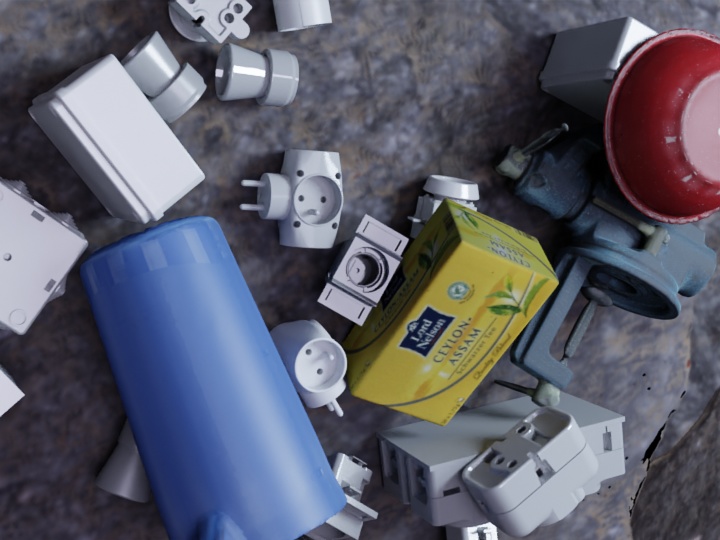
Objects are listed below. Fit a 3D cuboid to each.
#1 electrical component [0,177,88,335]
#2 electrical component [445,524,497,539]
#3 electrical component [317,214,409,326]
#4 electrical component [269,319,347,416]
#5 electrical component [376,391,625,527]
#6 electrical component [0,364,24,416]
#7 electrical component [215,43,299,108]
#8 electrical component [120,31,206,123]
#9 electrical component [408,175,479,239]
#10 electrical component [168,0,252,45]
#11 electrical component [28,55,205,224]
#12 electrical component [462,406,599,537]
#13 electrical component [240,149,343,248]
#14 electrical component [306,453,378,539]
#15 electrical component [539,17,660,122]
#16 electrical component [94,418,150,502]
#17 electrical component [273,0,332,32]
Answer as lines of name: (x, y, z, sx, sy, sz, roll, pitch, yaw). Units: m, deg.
electrical component: (-0.257, -0.012, 0.778, 0.100, 0.048, 0.099, 37, 82, -23)
electrical component: (0.100, 0.244, 0.953, 0.042, 0.081, 0.063, 2, 73, -24)
electrical component: (0.000, 0.000, 0.880, 0.042, 0.064, 0.081, 31, 84, -10)
electrical component: (-0.036, 0.084, 0.869, 0.044, 0.077, 0.079, -34, 108, -16)
electrical component: (0.122, 0.162, 0.931, 0.186, 0.105, 0.060, -10, 101, -22)
electrical component: (-0.340, 0.051, 0.744, 0.105, 0.060, 0.186, -43, 111, -13)
electrical component: (-0.081, -0.151, 0.838, 0.055, 0.045, 0.045, 3, 95, -24)
electrical component: (-0.149, -0.144, 0.809, 0.055, 0.045, 0.045, 45, 79, -22)
electrical component: (0.075, -0.050, 0.917, 0.066, 0.048, 0.055, 5, 102, -24)
electrical component: (-0.117, -0.197, 0.810, 0.066, 0.055, 0.048, 43, 80, -22)
electrical component: (-0.176, -0.092, 0.770, 0.056, 0.109, 0.108, -42, 110, -16)
electrical component: (0.137, 0.161, 0.848, 0.095, 0.054, 0.059, -37, 109, -15)
electrical component: (-0.057, -0.058, 0.859, 0.079, 0.044, 0.077, 2, 96, -23)
electrical component: (-0.022, 0.188, 0.891, 0.042, 0.081, 0.063, 34, 54, -25)
electrical component: (0.232, -0.167, 0.934, 0.109, 0.109, 0.056, 22, 85, -24)
electrical component: (-0.174, 0.142, 0.838, 0.044, 0.044, 0.065, 24, 82, -24)
electrical component: (-0.050, -0.230, 0.841, 0.043, 0.043, 0.081, -13, 101, -21)
